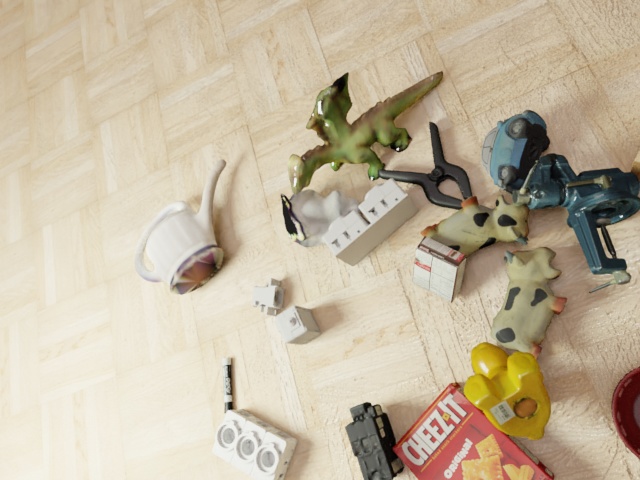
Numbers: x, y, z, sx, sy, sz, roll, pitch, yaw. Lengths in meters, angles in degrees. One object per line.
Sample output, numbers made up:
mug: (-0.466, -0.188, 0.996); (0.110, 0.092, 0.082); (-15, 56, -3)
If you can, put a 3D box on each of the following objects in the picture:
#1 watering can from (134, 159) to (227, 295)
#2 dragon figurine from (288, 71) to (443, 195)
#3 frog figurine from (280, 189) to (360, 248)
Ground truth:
watering can: (-0.307, -0.018, 1.235); (0.346, 0.103, 0.227); (-45, 63, 6)
dragon figurine: (0.082, -0.251, 1.071); (0.409, 0.240, 0.124); (-50, 58, 5)
frog figurine: (0.003, -0.057, 1.133); (0.160, 0.119, 0.140); (-17, 50, -21)
